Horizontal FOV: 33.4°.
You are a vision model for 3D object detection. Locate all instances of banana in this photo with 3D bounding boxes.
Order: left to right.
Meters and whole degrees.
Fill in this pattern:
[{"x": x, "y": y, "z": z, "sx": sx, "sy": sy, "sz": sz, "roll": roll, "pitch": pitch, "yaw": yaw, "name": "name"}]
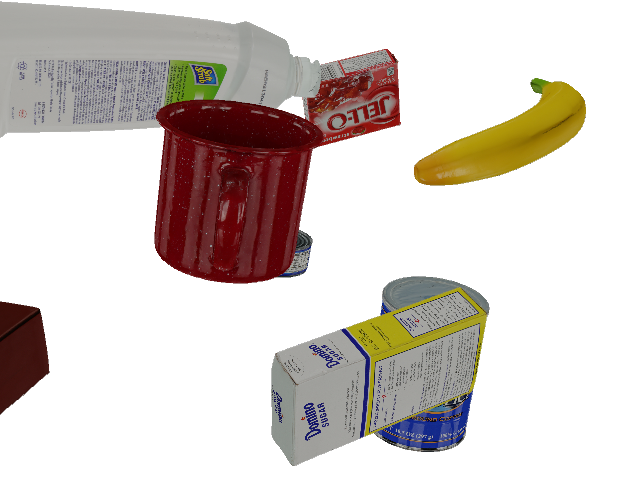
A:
[{"x": 0.148, "y": -0.080, "z": 0.794, "sx": 0.070, "sy": 0.037, "sz": 0.197, "roll": -1, "pitch": 22, "yaw": 41, "name": "banana"}]

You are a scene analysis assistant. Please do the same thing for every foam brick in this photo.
[{"x": -0.229, "y": 0.081, "z": 0.718, "sx": 0.053, "sy": 0.051, "sz": 0.078, "roll": 8, "pitch": 28, "yaw": 24, "name": "foam brick"}]

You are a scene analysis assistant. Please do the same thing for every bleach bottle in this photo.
[{"x": -0.126, "y": -0.123, "z": 0.805, "sx": 0.250, "sy": 0.068, "sz": 0.103, "roll": 1, "pitch": -39, "yaw": -15, "name": "bleach bottle"}]

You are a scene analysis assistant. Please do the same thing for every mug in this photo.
[{"x": -0.049, "y": -0.023, "z": 0.592, "sx": 0.093, "sy": 0.081, "sz": 0.117, "roll": 6, "pitch": 22, "yaw": -8, "name": "mug"}]

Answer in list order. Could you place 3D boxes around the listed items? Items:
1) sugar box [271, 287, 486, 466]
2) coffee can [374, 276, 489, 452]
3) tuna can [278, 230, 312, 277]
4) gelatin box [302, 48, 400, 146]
[{"x": 0.046, "y": 0.107, "z": 0.853, "sx": 0.176, "sy": 0.093, "sz": 0.048, "roll": -15, "pitch": 40, "yaw": -23, "name": "sugar box"}, {"x": 0.103, "y": 0.119, "z": 1.043, "sx": 0.103, "sy": 0.140, "sz": 0.103, "roll": 6, "pitch": 22, "yaw": -2, "name": "coffee can"}, {"x": -0.053, "y": 0.009, "z": 1.120, "sx": 0.086, "sy": 0.034, "sz": 0.086, "roll": 9, "pitch": 17, "yaw": -3, "name": "tuna can"}, {"x": 0.029, "y": -0.131, "z": 0.986, "sx": 0.089, "sy": 0.073, "sz": 0.030, "roll": -15, "pitch": 45, "yaw": -8, "name": "gelatin box"}]
